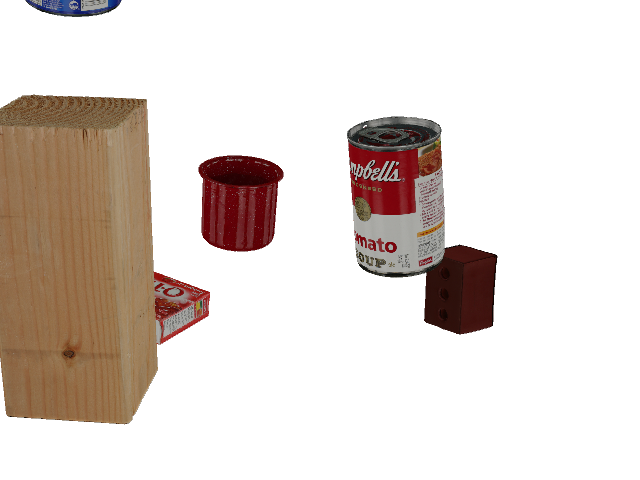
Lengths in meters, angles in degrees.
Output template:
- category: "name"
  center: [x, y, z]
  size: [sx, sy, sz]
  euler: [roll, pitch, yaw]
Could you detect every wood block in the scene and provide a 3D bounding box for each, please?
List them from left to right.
- category: "wood block"
  center: [-0.168, 0.011, 0.731]
  size: [0.091, 0.206, 0.090]
  euler: [3, 20, 4]

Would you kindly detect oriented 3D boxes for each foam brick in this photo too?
- category: "foam brick"
  center: [0.142, 0.049, 1.084]
  size: [0.051, 0.078, 0.053]
  euler: [-13, 20, -39]

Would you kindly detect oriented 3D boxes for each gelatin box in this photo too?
- category: "gelatin box"
  center: [-0.161, 0.059, 1.010]
  size: [0.089, 0.030, 0.073]
  euler: [19, 28, 28]

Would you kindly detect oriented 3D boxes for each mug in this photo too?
- category: "mug"
  center: [-0.087, -0.045, 1.186]
  size: [0.093, 0.081, 0.117]
  euler: [8, 25, 7]

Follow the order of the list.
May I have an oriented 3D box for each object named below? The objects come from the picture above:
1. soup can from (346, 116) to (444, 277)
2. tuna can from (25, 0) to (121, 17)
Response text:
- category: "soup can"
  center: [0.056, -0.032, 0.784]
  size: [0.068, 0.102, 0.068]
  euler: [-4, 24, 2]
- category: "tuna can"
  center: [-0.213, -0.224, 0.920]
  size: [0.086, 0.034, 0.086]
  euler: [5, 34, -4]
